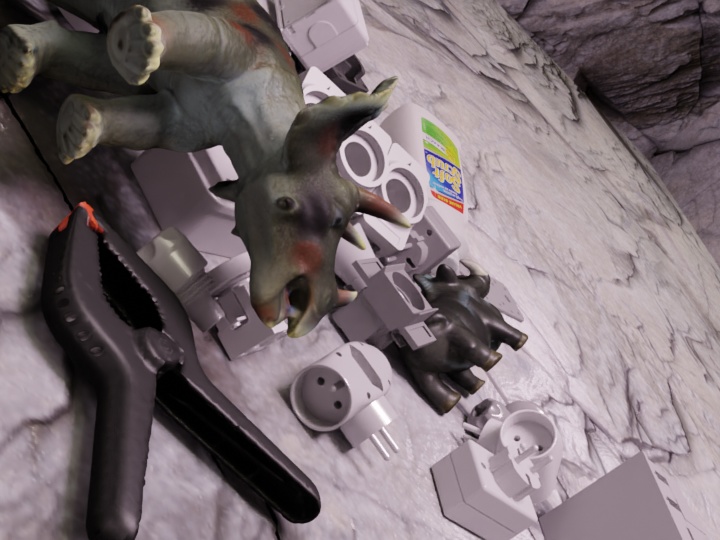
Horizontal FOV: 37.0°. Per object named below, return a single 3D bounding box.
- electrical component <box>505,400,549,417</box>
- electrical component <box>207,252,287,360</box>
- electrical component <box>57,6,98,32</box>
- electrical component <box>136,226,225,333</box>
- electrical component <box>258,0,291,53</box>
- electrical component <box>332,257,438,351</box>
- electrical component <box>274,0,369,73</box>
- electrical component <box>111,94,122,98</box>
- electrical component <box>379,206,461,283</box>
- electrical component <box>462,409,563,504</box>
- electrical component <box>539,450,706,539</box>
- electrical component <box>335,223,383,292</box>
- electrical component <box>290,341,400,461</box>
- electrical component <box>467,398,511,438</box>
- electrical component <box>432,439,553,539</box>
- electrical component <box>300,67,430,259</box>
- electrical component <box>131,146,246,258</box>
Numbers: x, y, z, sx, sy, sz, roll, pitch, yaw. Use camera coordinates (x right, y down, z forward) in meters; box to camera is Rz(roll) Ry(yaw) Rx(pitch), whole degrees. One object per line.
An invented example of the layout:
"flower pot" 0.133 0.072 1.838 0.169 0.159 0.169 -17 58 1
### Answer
"electrical component" 0.146 0.137 0.945 0.048 0.048 0.062 55 14 12
"electrical component" -0.072 0.022 0.687 0.055 0.048 0.066 60 22 6
"electrical component" -0.183 -0.206 0.818 0.099 0.064 0.099 42 22 -21
"electrical component" -0.107 0.009 0.638 0.062 0.043 0.043 49 20 -6
"electrical component" -0.107 -0.199 0.945 0.057 0.078 0.113 43 21 -26
"electrical component" 0.017 0.032 0.825 0.081 0.064 0.042 54 22 12
"electrical component" -0.034 -0.225 0.946 0.061 0.062 0.096 50 19 -38
"electrical component" -0.143 -0.135 0.780 0.042 0.064 0.081 42 22 -19
"electrical component" 0.043 -0.018 0.963 0.047 0.066 0.077 53 21 8
"electrical component" 0.117 0.142 0.852 0.079 0.043 0.077 20 -33 23
"electrical component" 0.218 0.246 0.815 0.060 0.105 0.186 38 24 -31
"electrical component" 0.000 0.000 0.880 0.065 0.044 0.044 54 20 -3
"electrical component" -0.001 0.091 0.715 0.079 0.043 0.077 54 21 8
"electrical component" 0.120 0.137 0.900 0.061 0.035 0.035 46 21 -16
"electrical component" 0.105 0.152 0.781 0.066 0.077 0.047 36 25 -34
"electrical component" -0.016 -0.087 0.913 0.150 0.062 0.089 40 53 -26
"electrical component" -0.094 -0.056 0.756 0.113 0.057 0.078 14 41 -58
